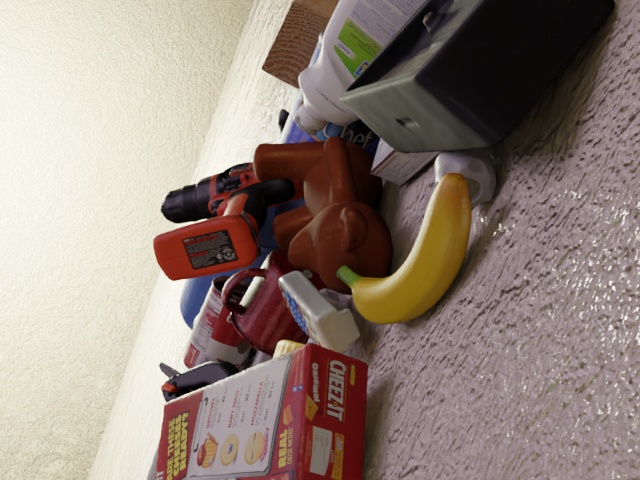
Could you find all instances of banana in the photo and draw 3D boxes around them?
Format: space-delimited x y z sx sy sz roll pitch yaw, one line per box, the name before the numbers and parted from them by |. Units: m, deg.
banana | 0.066 0.020 0.795 0.037 0.069 0.198 -34 -5 -34

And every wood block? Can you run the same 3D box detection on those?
wood block | 0.000 -0.249 1.309 0.206 0.090 0.091 -73 9 -69

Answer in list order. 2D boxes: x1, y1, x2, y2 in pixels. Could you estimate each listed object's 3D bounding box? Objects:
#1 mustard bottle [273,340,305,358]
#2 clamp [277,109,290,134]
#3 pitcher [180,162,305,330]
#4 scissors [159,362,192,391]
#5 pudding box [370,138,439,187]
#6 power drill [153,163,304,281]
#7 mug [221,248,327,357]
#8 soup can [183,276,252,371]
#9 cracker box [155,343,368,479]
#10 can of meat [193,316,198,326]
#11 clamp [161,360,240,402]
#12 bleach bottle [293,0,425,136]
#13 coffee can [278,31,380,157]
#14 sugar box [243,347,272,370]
mustard bottle | -0.032 0.189 0.955 0.096 0.058 0.191 5 76 60
clamp | -0.016 -0.125 1.354 0.120 0.039 0.172 -28 -25 -29
pitcher | -0.093 0.021 1.350 0.243 0.149 0.145 119 150 -48
scissors | -0.112 0.199 1.135 0.202 0.016 0.096 12 95 41
pudding box | 0.088 -0.108 0.939 0.114 0.039 0.090 135 152 -66
power drill | -0.110 -0.025 1.135 0.187 0.185 0.057 -65 -43 -61
mug | -0.043 0.059 1.082 0.082 0.117 0.093 -59 28 26
soup can | -0.104 0.100 1.176 0.068 0.068 0.102 -105 36 -69
cracker box | -0.054 0.193 0.867 0.214 0.072 0.164 -29 48 45
can of meat | -0.103 0.120 1.269 0.057 0.102 0.084 -46 7 -8
clamp | -0.090 0.186 1.075 0.210 0.036 0.164 5 77 43
bleach bottle | 0.052 -0.200 0.978 0.251 0.102 0.068 -49 -2 28
coffee can | 0.023 -0.130 1.098 0.103 0.102 0.140 -107 38 -69
sugar box | -0.080 0.200 1.182 0.093 0.048 0.176 -169 102 -79
